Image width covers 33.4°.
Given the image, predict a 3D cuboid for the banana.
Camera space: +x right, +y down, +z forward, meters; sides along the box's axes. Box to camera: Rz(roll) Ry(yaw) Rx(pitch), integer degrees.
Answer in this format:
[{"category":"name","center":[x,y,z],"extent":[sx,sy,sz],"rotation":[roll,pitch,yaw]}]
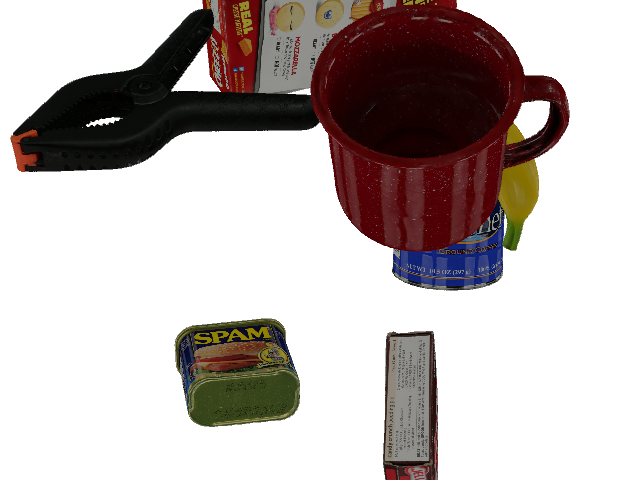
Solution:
[{"category":"banana","center":[0.089,-0.081,0.754],"extent":[0.198,0.070,0.037],"rotation":[44,8,-1]}]

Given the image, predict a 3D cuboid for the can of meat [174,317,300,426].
[{"category":"can of meat","center":[-0.073,0.116,0.936],"extent":[0.102,0.057,0.084],"rotation":[-5,27,-11]}]

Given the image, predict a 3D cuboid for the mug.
[{"category":"mug","center":[0.057,-0.050,0.497],"extent":[0.117,0.093,0.081],"rotation":[-10,-33,-1]}]

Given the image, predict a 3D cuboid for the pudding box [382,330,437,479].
[{"category":"pudding box","center":[0.066,0.136,0.770],"extent":[0.039,0.113,0.090],"rotation":[-2,-42,6]}]

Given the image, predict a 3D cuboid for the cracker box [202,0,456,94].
[{"category":"cracker box","center":[0.007,-0.219,0.895],"extent":[0.213,0.164,0.072],"rotation":[-17,41,-17]}]

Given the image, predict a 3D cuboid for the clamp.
[{"category":"clamp","center":[-0.113,-0.093,0.755],"extent":[0.209,0.036,0.165],"rotation":[-31,50,-30]}]

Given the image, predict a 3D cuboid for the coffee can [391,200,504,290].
[{"category":"coffee can","center":[0.117,-0.038,0.966],"extent":[0.103,0.140,0.103],"rotation":[-1,18,0]}]
